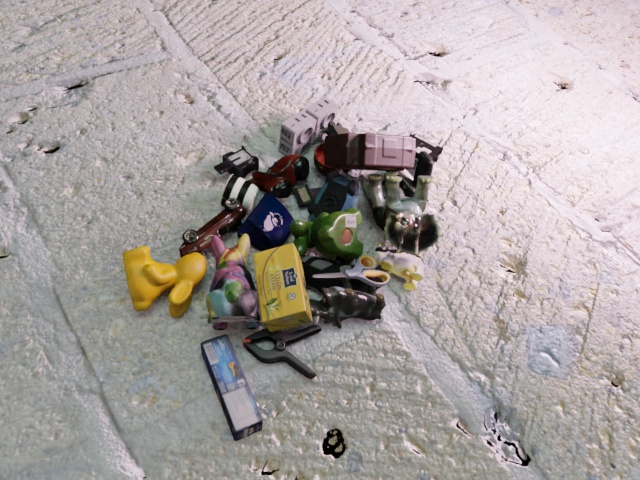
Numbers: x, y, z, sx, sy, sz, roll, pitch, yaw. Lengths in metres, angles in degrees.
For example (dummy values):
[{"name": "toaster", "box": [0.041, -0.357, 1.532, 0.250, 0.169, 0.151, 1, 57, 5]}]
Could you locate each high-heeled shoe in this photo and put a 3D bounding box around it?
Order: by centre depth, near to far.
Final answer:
[{"name": "high-heeled shoe", "box": [0.018, 0.077, 1.287, 0.249, 0.086, 0.145, 8, 18, -26]}]

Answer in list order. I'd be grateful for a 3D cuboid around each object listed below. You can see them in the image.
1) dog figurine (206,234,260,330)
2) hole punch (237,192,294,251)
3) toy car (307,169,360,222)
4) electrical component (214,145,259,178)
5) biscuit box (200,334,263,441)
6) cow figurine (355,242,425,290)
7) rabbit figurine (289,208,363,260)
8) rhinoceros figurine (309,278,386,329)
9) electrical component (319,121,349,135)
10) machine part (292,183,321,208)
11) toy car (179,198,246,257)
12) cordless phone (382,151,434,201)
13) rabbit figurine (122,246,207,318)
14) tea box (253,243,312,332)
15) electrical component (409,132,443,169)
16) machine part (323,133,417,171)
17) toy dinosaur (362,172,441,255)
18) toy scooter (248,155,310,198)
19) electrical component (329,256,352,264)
[{"name": "dog figurine", "box": [-0.193, 0.080, 1.169, 0.108, 0.191, 0.219, -5, 69, -6]}, {"name": "hole punch", "box": [-0.125, -0.039, 1.314, 0.116, 0.092, 0.142, 31, 49, -1]}, {"name": "toy car", "box": [0.046, -0.097, 1.379, 0.109, 0.161, 0.103, 27, 9, 20]}, {"name": "electrical component", "box": [-0.229, -0.199, 1.450, 0.075, 0.047, 0.119, 38, 57, 20]}, {"name": "biscuit box", "box": [-0.179, 0.290, 1.075, 0.059, 0.062, 0.203, -17, 57, -21]}, {"name": "cow figurine", "box": [0.173, 0.051, 1.313, 0.167, 0.068, 0.098, 20, 44, 2]}, {"name": "rabbit figurine", "box": [-0.003, -0.004, 1.279, 0.159, 0.170, 0.121, -12, 96, -43]}, {"name": "rhinoceros figurine", "box": [0.053, 0.144, 1.204, 0.190, 0.112, 0.073, 4, 30, -23]}, {"name": "electrical component", "box": [0.047, -0.287, 1.488, 0.078, 0.045, 0.102, 1, 48, -46]}, {"name": "machine part", "box": [-0.001, -0.126, 1.441, 0.139, 0.039, 0.084, -15, 49, -18]}, {"name": "toy car", "box": [-0.252, -0.019, 1.283, 0.053, 0.089, 0.202, 32, 53, 19]}, {"name": "cordless phone", "box": [0.241, -0.186, 1.433, 0.089, 0.184, 0.147, -21, 59, -18]}, {"name": "rabbit figurine", "box": [-0.330, 0.081, 1.174, 0.173, 0.121, 0.162, -14, 61, -20]}, {"name": "tea box", "box": [-0.081, 0.101, 1.153, 0.098, 0.068, 0.170, -17, 56, 5]}, {"name": "electrical component", "box": [0.278, -0.251, 1.549, 0.115, 0.058, 0.134, 31, 37, 17]}, {"name": "machine part", "box": [0.124, -0.219, 1.360, 0.201, 0.087, 0.202, -1, 9, -25]}, {"name": "toy dinosaur", "box": [0.187, -0.072, 1.350, 0.131, 0.192, 0.405, 0, 9, -11]}, {"name": "toy scooter", "box": [-0.115, -0.170, 1.430, 0.135, 0.075, 0.184, 4, 37, 24]}, {"name": "electrical component", "box": [0.057, 0.033, 1.336, 0.063, 0.021, 0.094, 21, 52, 6]}]
